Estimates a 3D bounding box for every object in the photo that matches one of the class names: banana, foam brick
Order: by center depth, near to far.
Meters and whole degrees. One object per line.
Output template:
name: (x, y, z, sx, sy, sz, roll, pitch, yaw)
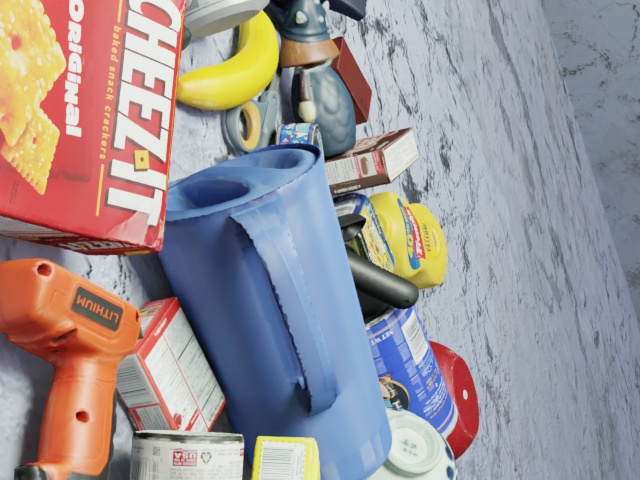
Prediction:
banana: (-0.072, -0.150, 0.899, 0.069, 0.037, 0.197, 30, 35, -10)
foam brick: (0.013, -0.156, 1.086, 0.078, 0.051, 0.053, 58, 30, -38)

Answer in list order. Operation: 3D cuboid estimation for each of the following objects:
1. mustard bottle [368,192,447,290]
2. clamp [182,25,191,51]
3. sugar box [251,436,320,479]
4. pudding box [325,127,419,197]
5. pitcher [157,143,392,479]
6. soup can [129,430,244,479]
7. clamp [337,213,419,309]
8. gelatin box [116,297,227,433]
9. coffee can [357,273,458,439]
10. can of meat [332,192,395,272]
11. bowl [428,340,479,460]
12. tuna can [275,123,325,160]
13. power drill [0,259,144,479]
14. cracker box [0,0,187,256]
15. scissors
mustard bottle: (0.081, -0.002, 1.149, 0.191, 0.058, 0.096, 17, 62, -64)
clamp: (-0.173, -0.197, 0.675, 0.209, 0.036, 0.164, -13, 76, -63)
sugar box: (-0.022, 0.216, 0.716, 0.176, 0.048, 0.093, 91, 4, -49)
pudding box: (0.040, -0.076, 1.052, 0.113, 0.090, 0.039, -45, 120, -64)
pitcher: (-0.027, 0.064, 0.757, 0.149, 0.145, 0.243, -45, 123, -53)
soup can: (-0.080, 0.165, 0.630, 0.068, 0.069, 0.102, 21, 70, -64)
clamp: (-0.006, 0.001, 0.888, 0.171, 0.039, 0.120, 18, 20, -28)
gelatin box: (-0.100, 0.094, 0.699, 0.073, 0.030, 0.089, -63, 135, -60)
coffee can: (0.053, 0.114, 0.955, 0.140, 0.103, 0.102, 67, 24, -22)
can of meat: (0.032, 0.014, 1.025, 0.083, 0.057, 0.102, -64, 136, -60)
bowl: (0.136, 0.178, 1.183, 0.162, 0.055, 0.162, -14, 90, -68)
tuna can: (-0.017, -0.061, 0.949, 0.086, 0.034, 0.086, -2, 90, -82)
power drill: (-0.148, 0.109, 0.544, 0.184, 0.057, 0.187, 43, 42, -60)
cracker box: (-0.159, -0.087, 0.551, 0.213, 0.072, 0.164, 19, 75, -60)
scissors: (-0.054, -0.130, 0.954, 0.096, 0.016, 0.201, 54, 31, -51)
